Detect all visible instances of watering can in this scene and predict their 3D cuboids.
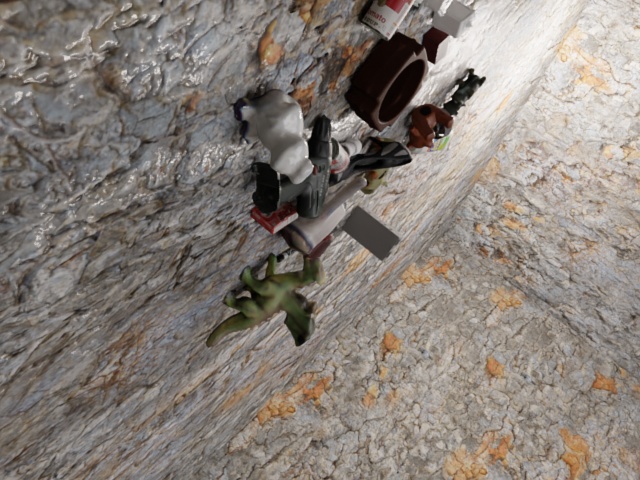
[{"bbox_3d":[0.004,-0.067,1.329,0.226,0.104,0.346,-47,-175,-12],"label":"watering can"}]

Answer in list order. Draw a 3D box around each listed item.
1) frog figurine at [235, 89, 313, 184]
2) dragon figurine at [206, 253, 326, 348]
[{"bbox_3d":[-0.060,-0.184,0.911,0.125,0.161,0.134,-39,158,-36],"label":"frog figurine"},{"bbox_3d":[-0.126,0.195,1.402,0.406,0.244,0.122,-57,166,13],"label":"dragon figurine"}]
